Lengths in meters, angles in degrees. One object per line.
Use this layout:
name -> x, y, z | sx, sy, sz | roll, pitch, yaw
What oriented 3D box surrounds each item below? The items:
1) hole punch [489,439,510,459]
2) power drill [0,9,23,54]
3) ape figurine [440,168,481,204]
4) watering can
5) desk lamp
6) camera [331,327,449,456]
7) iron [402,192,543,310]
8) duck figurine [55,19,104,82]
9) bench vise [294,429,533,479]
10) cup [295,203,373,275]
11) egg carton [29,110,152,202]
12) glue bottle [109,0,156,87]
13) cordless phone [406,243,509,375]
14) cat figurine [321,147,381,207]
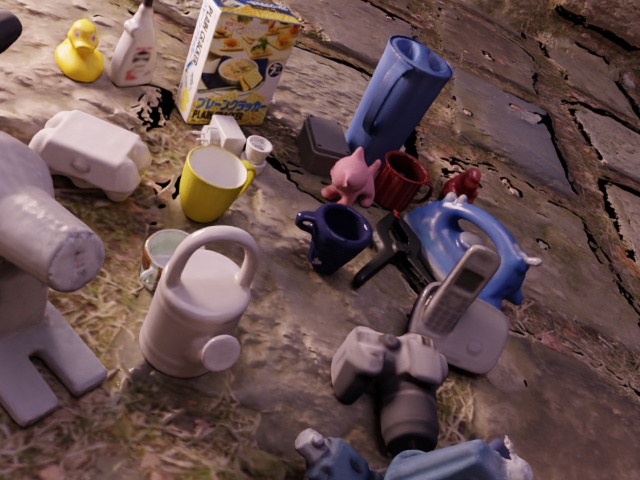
hole punch -> 0.194, 0.299, 0.656 | 0.109, 0.091, 0.101 | -18, 58, -44
power drill -> -0.433, -0.142, 0.637 | 0.075, 0.208, 0.230 | 32, 38, 2
ape figurine -> 0.293, -0.108, 1.168 | 0.078, 0.092, 0.076 | 16, 40, -18
watering can -> -0.123, 0.064, 0.624 | 0.101, 0.194, 0.172 | -16, 57, -43
desk lamp -> -0.281, 0.029, 0.543 | 0.203, 0.213, 0.118 | 42, 39, 15
camera -> 0.097, 0.185, 0.709 | 0.143, 0.100, 0.136 | 18, 40, -15
iron -> 0.254, 0.001, 0.981 | 0.119, 0.141, 0.257 | -16, 57, -43
duck figurine -> -0.400, -0.330, 0.965 | 0.078, 0.086, 0.104 | 4, 45, -30
bench vise -> 0.078, 0.242, 0.538 | 0.208, 0.219, 0.121 | 21, 39, -12
cup -> 0.008, 0.003, 0.857 | 0.118, 0.095, 0.091 | 14, 41, -20
egg carton -> -0.317, -0.118, 0.799 | 0.150, 0.069, 0.107 | 22, 39, -11
glue bottle -> -0.306, -0.343, 0.970 | 0.037, 0.173, 0.078 | 41, 39, 14
cordless phone -> 0.222, 0.097, 0.820 | 0.148, 0.185, 0.094 | 23, 38, -9
cat figurine -> 0.062, -0.110, 0.998 | 0.128, 0.117, 0.067 | -22, 61, -45
